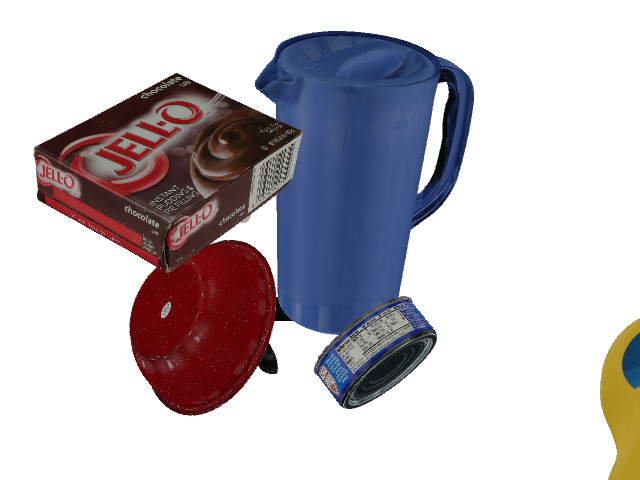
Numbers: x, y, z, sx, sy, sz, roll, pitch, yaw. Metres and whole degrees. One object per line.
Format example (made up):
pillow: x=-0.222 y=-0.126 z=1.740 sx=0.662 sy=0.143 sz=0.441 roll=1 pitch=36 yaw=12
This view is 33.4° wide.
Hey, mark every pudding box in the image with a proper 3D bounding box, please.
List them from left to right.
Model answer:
pudding box: x=-0.078 y=-0.039 z=0.558 sx=0.090 sy=0.039 sz=0.113 roll=28 pitch=39 yaw=22

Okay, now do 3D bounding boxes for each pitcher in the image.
pitcher: x=0.033 y=-0.047 z=0.905 sx=0.149 sy=0.243 sz=0.144 roll=15 pitch=31 yaw=19

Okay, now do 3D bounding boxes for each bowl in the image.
bowl: x=-0.115 y=0.067 z=0.923 sx=0.162 sy=0.162 sz=0.055 roll=0 pitch=-20 yaw=44

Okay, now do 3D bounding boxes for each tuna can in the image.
tuna can: x=0.040 y=0.080 z=0.746 sx=0.086 sy=0.034 sz=0.086 roll=-32 pitch=-22 yaw=-15

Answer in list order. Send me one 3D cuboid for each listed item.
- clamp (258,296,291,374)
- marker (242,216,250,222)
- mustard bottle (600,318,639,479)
clamp: x=-0.087 y=0.087 z=1.227 sx=0.210 sy=0.036 sz=0.164 roll=14 pitch=27 yaw=24
marker: x=-0.058 y=-0.066 z=1.088 sx=0.020 sy=0.121 sz=0.020 roll=16 pitch=-38 yaw=13
mustard bottle: x=0.189 y=0.087 z=0.532 sx=0.096 sy=0.058 sz=0.191 roll=5 pitch=40 yaw=11
